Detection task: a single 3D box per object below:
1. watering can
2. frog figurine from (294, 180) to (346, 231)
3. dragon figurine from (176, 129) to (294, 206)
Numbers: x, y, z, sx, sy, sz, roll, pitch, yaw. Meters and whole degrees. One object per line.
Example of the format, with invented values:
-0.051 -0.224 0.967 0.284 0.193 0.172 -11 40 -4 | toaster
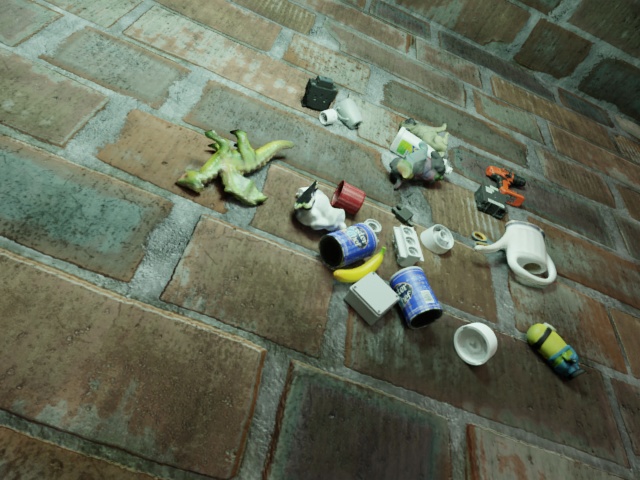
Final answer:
0.678 0.024 1.777 0.346 0.102 0.230 25 51 -15 | watering can
0.005 -0.077 1.537 0.157 0.121 0.140 45 22 -28 | frog figurine
-0.228 -0.208 1.549 0.411 0.120 0.246 -5 68 -31 | dragon figurine
